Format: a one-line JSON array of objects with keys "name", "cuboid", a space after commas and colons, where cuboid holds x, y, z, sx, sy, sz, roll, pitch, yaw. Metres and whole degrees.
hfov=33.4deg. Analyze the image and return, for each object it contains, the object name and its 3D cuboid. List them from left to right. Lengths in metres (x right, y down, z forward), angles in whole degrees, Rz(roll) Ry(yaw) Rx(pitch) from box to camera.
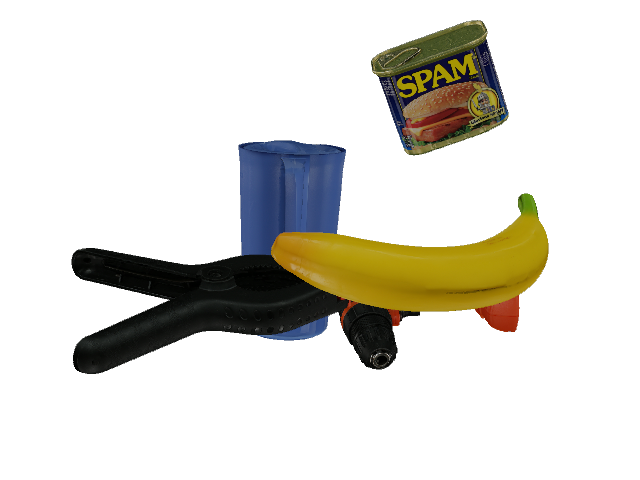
[{"name": "clamp", "cuboid": [-0.083, 0.036, 0.776, 0.209, 0.036, 0.165, -7, 26, -18]}, {"name": "pitcher", "cuboid": [-0.039, -0.001, 1.330, 0.145, 0.243, 0.148, 11, 14, 39]}, {"name": "power drill", "cuboid": [0.111, 0.070, 1.138, 0.187, 0.057, 0.184, -4, 29, -9]}, {"name": "banana", "cuboid": [0.067, 0.013, 0.618, 0.197, 0.037, 0.070, -8, 39, -34]}, {"name": "can of meat", "cuboid": [0.105, -0.131, 0.924, 0.102, 0.084, 0.057, -18, 26, 9]}]
